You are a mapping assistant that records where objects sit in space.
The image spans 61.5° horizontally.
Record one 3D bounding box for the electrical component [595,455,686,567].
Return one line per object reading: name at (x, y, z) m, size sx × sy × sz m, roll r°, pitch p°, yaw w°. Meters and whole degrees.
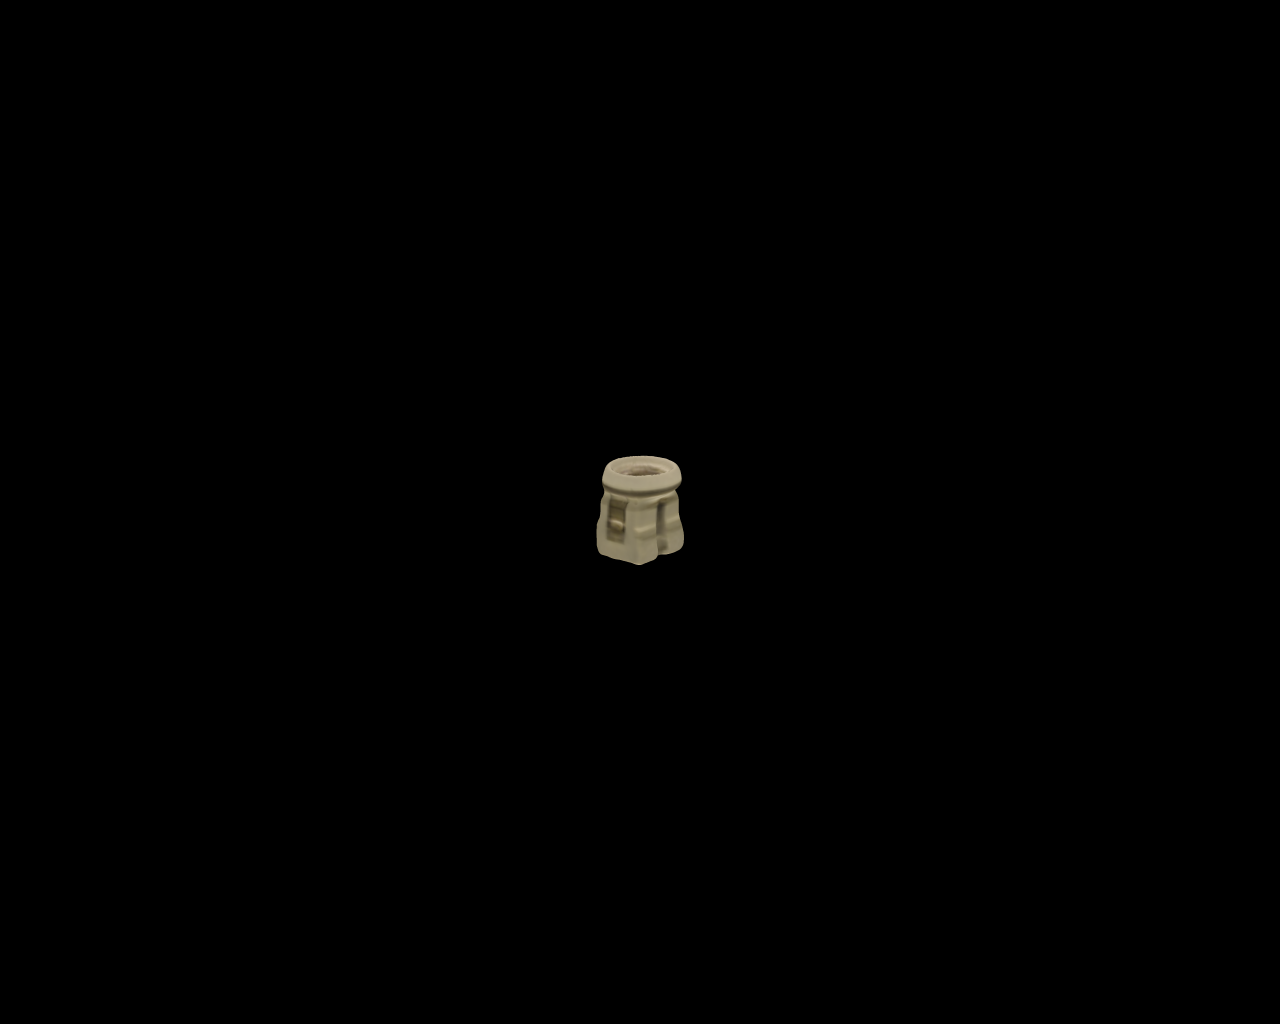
electrical component at (0.001, -0.003, 0.650) m, size 0.048 × 0.055 × 0.066 m, roll 14°, pitch 22°, yaw 38°
